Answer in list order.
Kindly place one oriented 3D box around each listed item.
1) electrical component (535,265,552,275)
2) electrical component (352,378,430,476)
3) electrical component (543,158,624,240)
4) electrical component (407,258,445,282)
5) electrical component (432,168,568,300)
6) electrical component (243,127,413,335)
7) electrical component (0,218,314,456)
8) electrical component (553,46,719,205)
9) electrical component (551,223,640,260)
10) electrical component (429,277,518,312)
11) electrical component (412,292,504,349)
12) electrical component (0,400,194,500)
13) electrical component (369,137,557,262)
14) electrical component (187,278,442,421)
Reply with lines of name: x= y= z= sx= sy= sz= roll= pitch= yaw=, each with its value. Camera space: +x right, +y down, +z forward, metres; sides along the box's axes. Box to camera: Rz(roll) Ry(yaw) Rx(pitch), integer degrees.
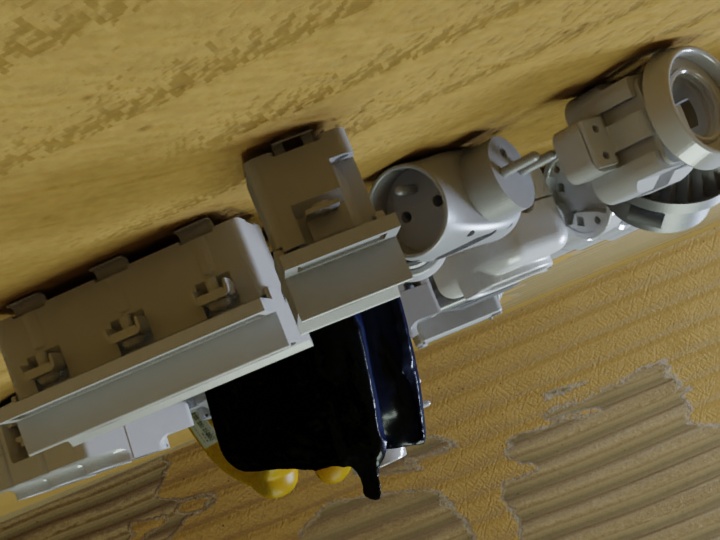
electrical component: x=0.125 y=-0.008 z=0.942 sx=0.064 sy=0.042 sz=0.081 roll=-23 pitch=173 yaw=39
electrical component: x=0.017 y=0.107 z=0.826 sx=0.079 sy=0.077 sz=0.044 roll=-20 pitch=173 yaw=-22
electrical component: x=0.145 y=-0.051 z=0.638 sx=0.047 sy=0.055 sz=0.055 roll=-22 pitch=174 yaw=-29
electrical component: x=0.025 y=-0.017 z=0.570 sx=0.043 sy=0.043 sz=0.062 roll=-23 pitch=171 yaw=3
electrical component: x=0.079 y=-0.019 z=0.648 sx=0.054 sy=0.059 sz=0.095 roll=-19 pitch=172 yaw=-25
electrical component: x=-0.014 y=-0.015 z=0.392 sx=0.042 sy=0.063 sz=0.081 roll=-22 pitch=173 yaw=-8
electrical component: x=-0.091 y=0.027 z=0.467 sx=0.121 sy=0.063 sz=0.079 roll=-23 pitch=173 yaw=8
electrical component: x=0.136 y=-0.066 z=0.490 sx=0.078 sy=0.058 sz=0.057 roll=-16 pitch=174 yaw=-37
electrical component: x=0.142 y=-0.038 z=0.731 sx=0.138 sy=0.052 sz=0.074 roll=-15 pitch=170 yaw=-47
electrical component: x=0.088 y=-0.001 z=0.847 sx=0.056 sy=0.050 sz=0.089 roll=-24 pitch=173 yaw=15
electrical component: x=0.087 y=0.027 z=1.003 sx=0.096 sy=0.061 sz=0.061 roll=-22 pitch=173 yaw=-5
electrical component: x=-0.196 y=0.112 z=0.744 sx=0.089 sy=0.061 sz=0.150 roll=-11 pitch=170 yaw=-46
electrical component: x=0.055 y=-0.038 z=0.508 sx=0.079 sy=0.043 sz=0.077 roll=-27 pitch=172 yaw=34
electrical component: x=-0.045 y=0.050 z=0.782 sx=0.186 sy=0.060 sz=0.105 roll=-18 pitch=172 yaw=-31
